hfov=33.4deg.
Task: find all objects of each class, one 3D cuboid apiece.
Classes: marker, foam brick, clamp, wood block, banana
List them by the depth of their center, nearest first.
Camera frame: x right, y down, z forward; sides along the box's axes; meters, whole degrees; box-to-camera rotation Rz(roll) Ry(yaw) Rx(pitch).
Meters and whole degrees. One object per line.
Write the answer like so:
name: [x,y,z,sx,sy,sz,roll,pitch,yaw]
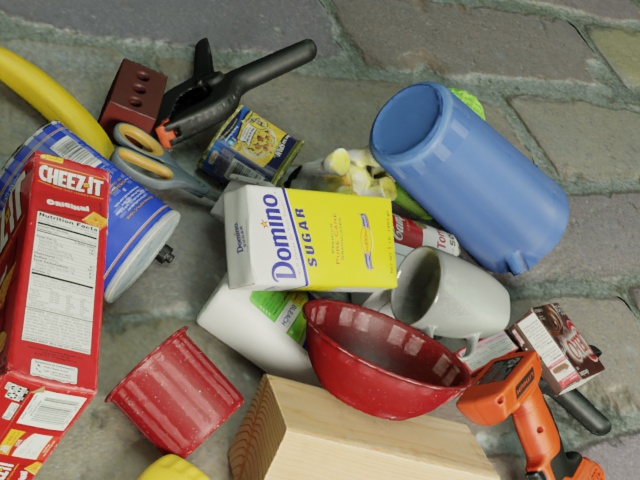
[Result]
wood block: [0.037,0.197,0.924,0.205,0.091,0.090,17,19,-22]
marker: [-0.191,-0.018,1.035,0.121,0.020,0.020,38,40,0]
banana: [-0.262,-0.128,1.062,0.198,0.037,0.069,47,12,13]
foam brick: [-0.199,-0.142,1.122,0.053,0.051,0.078,22,43,-17]
clamp: [0.254,0.152,1.185,0.171,0.039,0.120,15,40,-20]
clamp: [-0.123,-0.170,1.185,0.165,0.036,0.209,12,44,37]

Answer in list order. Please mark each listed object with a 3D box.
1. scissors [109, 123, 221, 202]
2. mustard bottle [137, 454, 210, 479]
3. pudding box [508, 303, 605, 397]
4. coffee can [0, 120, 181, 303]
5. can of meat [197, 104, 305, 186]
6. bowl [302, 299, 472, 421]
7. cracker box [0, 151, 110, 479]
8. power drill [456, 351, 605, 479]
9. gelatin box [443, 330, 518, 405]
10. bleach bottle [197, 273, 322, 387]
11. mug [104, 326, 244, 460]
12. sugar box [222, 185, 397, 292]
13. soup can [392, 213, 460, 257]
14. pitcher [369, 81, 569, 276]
scissors: [-0.138,-0.069,1.102,0.201,0.016,0.096,17,34,-47]
mustard bottle: [-0.145,0.245,0.788,0.096,0.058,0.191,46,40,9]
pudding box: [0.252,0.115,1.133,0.090,0.039,0.113,55,24,16]
coffee can: [-0.212,-0.025,0.962,0.140,0.103,0.102,38,40,0]
can of meat: [-0.075,-0.092,1.161,0.084,0.058,0.102,33,38,-2]
bowl: [0.049,0.112,0.940,0.162,0.055,0.162,21,13,-5]
cracker box: [-0.226,0.064,0.820,0.072,0.164,0.213,17,44,-25]
power drill: [0.199,0.216,1.021,0.184,0.057,0.187,-39,108,-51]
gelatin box: [0.152,0.133,1.100,0.089,0.073,0.030,-19,65,-45]
bleach bottle: [0.008,0.112,1.026,0.251,0.068,0.102,36,40,-5]
mug: [-0.117,0.132,0.905,0.081,0.093,0.117,47,4,3]
sugar box: [-0.006,0.001,1.005,0.175,0.048,0.093,3,79,-41]
soup can: [0.095,0.011,1.179,0.102,0.069,0.068,18,44,-22]
pitcher: [0.164,-0.079,1.202,0.242,0.145,0.149,37,-6,-40]
